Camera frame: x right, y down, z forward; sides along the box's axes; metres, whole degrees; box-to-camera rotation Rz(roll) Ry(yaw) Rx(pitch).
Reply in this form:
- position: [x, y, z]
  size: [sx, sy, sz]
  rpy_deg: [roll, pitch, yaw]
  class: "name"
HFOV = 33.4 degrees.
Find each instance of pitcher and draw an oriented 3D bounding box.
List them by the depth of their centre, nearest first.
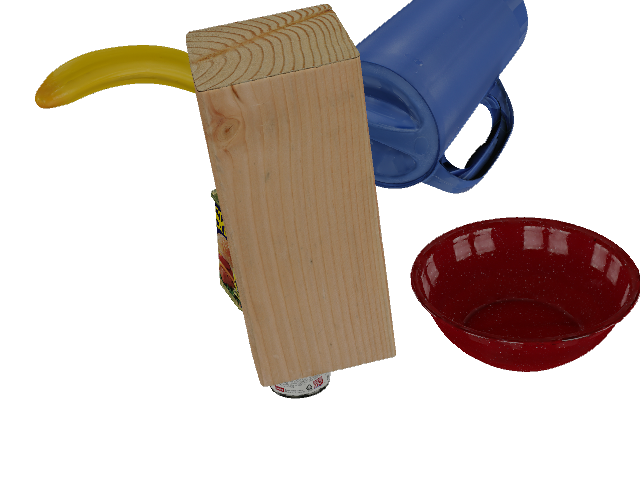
- position: [0.113, -0.159, 1.022]
  size: [0.145, 0.149, 0.242]
  rpy_deg: [8, 40, 34]
  class: "pitcher"

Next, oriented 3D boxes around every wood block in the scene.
- position: [-0.016, -0.024, 0.651]
  size: [0.090, 0.206, 0.090]
  rpy_deg: [-12, 33, -5]
  class: "wood block"

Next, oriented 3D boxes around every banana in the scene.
- position: [-0.184, -0.160, 1.036]
  size: [0.197, 0.070, 0.037]
  rpy_deg: [-5, -39, -30]
  class: "banana"

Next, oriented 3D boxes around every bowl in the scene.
- position: [0.146, 0.046, 0.773]
  size: [0.162, 0.055, 0.162]
  rpy_deg: [-3, 32, 2]
  class: "bowl"

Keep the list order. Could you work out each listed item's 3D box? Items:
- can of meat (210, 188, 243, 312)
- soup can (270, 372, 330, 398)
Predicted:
- position: [-0.053, 0.006, 0.885]
  size: [0.057, 0.084, 0.102]
  rpy_deg: [-8, 21, -17]
  class: "can of meat"
- position: [-0.026, 0.107, 1.132]
  size: [0.068, 0.102, 0.068]
  rpy_deg: [-4, 24, 2]
  class: "soup can"
